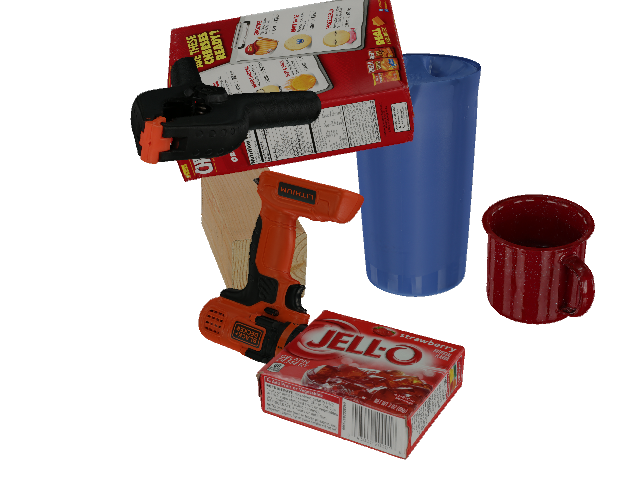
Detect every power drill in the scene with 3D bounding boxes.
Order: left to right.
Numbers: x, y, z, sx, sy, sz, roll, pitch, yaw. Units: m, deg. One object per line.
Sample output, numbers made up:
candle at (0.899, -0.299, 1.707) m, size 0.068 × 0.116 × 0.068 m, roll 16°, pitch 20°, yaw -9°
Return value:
power drill at (-0.020, 0.036, 1.035) m, size 0.185 × 0.187 × 0.057 m, roll 17°, pitch 1°, yaw 26°

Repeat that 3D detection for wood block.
wood block at (-0.087, -0.013, 1.330) m, size 0.090 × 0.090 × 0.206 m, roll -6°, pitch 29°, yaw -15°

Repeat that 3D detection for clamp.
clamp at (-0.087, -0.094, 0.748) m, size 0.120 × 0.039 × 0.171 m, roll 16°, pitch 22°, yaw 24°

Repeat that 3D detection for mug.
mug at (0.191, 0.023, 0.908) m, size 0.093 × 0.081 × 0.117 m, roll -20°, pitch 35°, yaw -24°

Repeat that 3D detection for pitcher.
pitcher at (0.105, -0.073, 1.127) m, size 0.149 × 0.243 × 0.145 m, roll -8°, pitch 23°, yaw -13°

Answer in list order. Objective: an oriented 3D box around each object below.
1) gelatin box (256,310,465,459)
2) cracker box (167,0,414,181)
gelatin box at (0.022, 0.073, 0.570) m, size 0.089 × 0.030 × 0.073 m, roll 14°, pitch 30°, yaw 27°
cracker box at (-0.029, -0.143, 0.983) m, size 0.214 × 0.072 × 0.164 m, roll -10°, pitch 43°, yaw 4°
